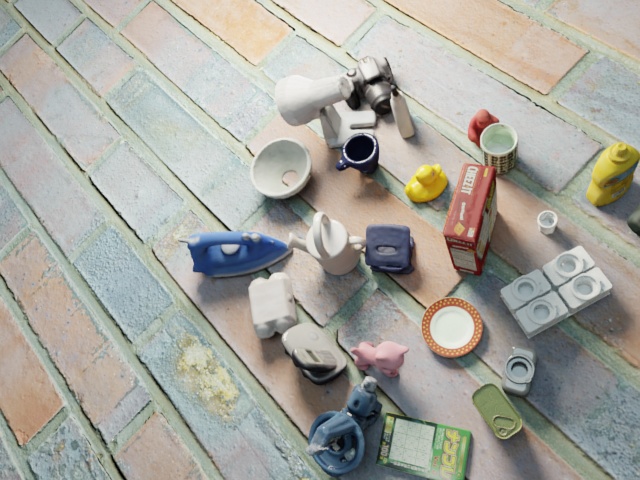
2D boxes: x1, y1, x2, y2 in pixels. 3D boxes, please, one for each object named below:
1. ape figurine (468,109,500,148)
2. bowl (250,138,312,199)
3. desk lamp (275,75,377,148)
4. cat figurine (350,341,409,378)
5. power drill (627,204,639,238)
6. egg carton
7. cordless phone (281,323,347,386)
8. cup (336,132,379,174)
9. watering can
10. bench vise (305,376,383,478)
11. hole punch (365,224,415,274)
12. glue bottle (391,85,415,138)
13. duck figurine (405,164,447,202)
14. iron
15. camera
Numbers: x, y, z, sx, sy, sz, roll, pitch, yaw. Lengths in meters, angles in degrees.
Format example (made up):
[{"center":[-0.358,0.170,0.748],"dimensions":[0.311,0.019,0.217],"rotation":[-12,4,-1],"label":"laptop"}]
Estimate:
[{"center":[0.379,-0.271,1.334],"dimensions":[0.077,0.092,0.076],"rotation":[-15,65,13],"label":"ape figurine"},{"center":[-0.090,-0.172,1.464],"dimensions":[0.167,0.075,0.167],"rotation":[-7,67,16],"label":"bowl"},{"center":[0.017,-0.325,1.410],"dimensions":[0.202,0.214,0.118],"rotation":[0,69,19],"label":"desk lamp"},{"center":[0.125,0.244,1.201],"dimensions":[0.127,0.118,0.067],"rotation":[7,72,21],"label":"cat figurine"},{"center":[0.675,-0.082,1.092],"dimensions":[0.230,0.209,0.075],"rotation":[-45,62,-2],"label":"power drill"},{"center":[-0.110,0.153,1.345],"dimensions":[0.107,0.069,0.150],"rotation":[-18,65,12],"label":"egg carton"},{"center":[-0.030,0.233,1.220],"dimensions":[0.094,0.185,0.147],"rotation":[-46,62,-3],"label":"cordless phone"},{"center":[0.097,-0.193,1.397],"dimensions":[0.118,0.095,0.091],"rotation":[-37,62,2],"label":"cup"},{"center":[0.012,0.007,1.291],"dimensions":[0.172,0.194,0.101],"rotation":[-23,64,9],"label":"watering can"},{"center":[0.035,0.361,1.128],"dimensions":[0.121,0.220,0.207],"rotation":[7,72,21],"label":"bench vise"},{"center":[0.157,0.021,1.294],"dimensions":[0.108,0.091,0.101],"rotation":[3,70,20],"label":"hole punch"},{"center":[0.191,-0.318,1.371],"dimensions":[0.037,0.173,0.078],"rotation":[-13,66,14],"label":"glue bottle"},{"center":[0.242,-0.140,1.332],"dimensions":[0.104,0.086,0.077],"rotation":[-29,63,6],"label":"duck figurine"},{"center":[-0.209,0.012,1.394],"dimensions":[0.257,0.142,0.118],"rotation":[-7,67,16],"label":"iron"},{"center":[0.126,-0.388,1.462],"dimensions":[0.143,0.101,0.136],"rotation":[-24,64,9],"label":"camera"}]
